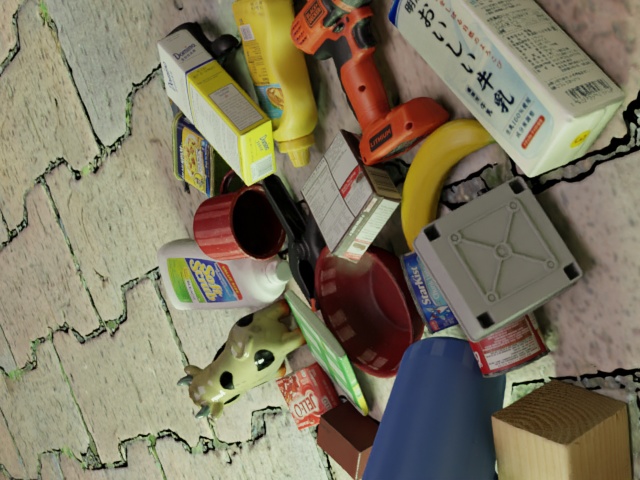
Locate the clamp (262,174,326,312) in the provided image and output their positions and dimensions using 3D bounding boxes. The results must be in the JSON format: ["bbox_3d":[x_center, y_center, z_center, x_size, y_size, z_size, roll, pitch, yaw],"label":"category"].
[{"bbox_3d":[-0.008,0.002,1.244,0.120,0.039,0.171,3,115,61],"label":"clamp"}]

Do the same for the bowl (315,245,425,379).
[{"bbox_3d":[0.065,0.067,1.161,0.162,0.055,0.162,32,133,42],"label":"bowl"}]

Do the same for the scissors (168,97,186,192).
[{"bbox_3d":[-0.178,-0.144,1.410,0.096,0.016,0.202,37,138,57],"label":"scissors"}]

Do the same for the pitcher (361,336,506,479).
[{"bbox_3d":[0.114,0.222,1.020,0.145,0.242,0.149,9,141,14],"label":"pitcher"}]

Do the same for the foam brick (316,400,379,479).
[{"bbox_3d":[0.040,0.244,1.304,0.078,0.051,0.053,39,137,36],"label":"foam brick"}]

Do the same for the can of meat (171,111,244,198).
[{"bbox_3d":[-0.140,-0.107,1.351,0.084,0.057,0.102,34,134,38],"label":"can of meat"}]

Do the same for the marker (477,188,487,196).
[{"bbox_3d":[0.181,0.004,0.992,0.121,0.020,0.020,59,146,12],"label":"marker"}]

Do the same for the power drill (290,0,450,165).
[{"bbox_3d":[0.053,-0.181,1.034,0.188,0.057,0.185,66,151,8],"label":"power drill"}]

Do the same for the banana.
[{"bbox_3d":[0.115,-0.059,1.032,0.070,0.037,0.198,57,146,18],"label":"banana"}]

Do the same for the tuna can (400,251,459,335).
[{"bbox_3d":[0.111,0.049,1.064,0.086,0.034,0.086,-22,-90,-81],"label":"tuna can"}]

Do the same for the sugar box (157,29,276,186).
[{"bbox_3d":[-0.116,-0.151,1.201,0.176,0.048,0.093,51,160,28],"label":"sugar box"}]

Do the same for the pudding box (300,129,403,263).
[{"bbox_3d":[0.030,-0.047,1.107,0.090,0.039,0.113,-57,36,28],"label":"pudding box"}]

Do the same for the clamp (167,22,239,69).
[{"bbox_3d":[-0.133,-0.211,1.274,0.210,0.036,0.164,47,158,38],"label":"clamp"}]

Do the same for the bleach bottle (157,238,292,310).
[{"bbox_3d":[-0.121,0.040,1.407,0.251,0.067,0.102,-8,100,53],"label":"bleach bottle"}]

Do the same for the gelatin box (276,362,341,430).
[{"bbox_3d":[-0.014,0.201,1.375,0.089,0.030,0.073,-32,82,57],"label":"gelatin box"}]

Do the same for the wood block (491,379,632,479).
[{"bbox_3d":[0.232,0.249,0.999,0.090,0.090,0.206,15,121,51],"label":"wood block"}]

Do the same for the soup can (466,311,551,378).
[{"bbox_3d":[0.166,0.070,1.007,0.069,0.068,0.102,-25,87,57],"label":"soup can"}]

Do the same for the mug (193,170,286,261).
[{"bbox_3d":[-0.101,-0.030,1.301,0.082,0.093,0.117,-8,83,45],"label":"mug"}]

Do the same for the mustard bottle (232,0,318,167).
[{"bbox_3d":[-0.043,-0.173,1.169,0.096,0.058,0.191,14,120,63],"label":"mustard bottle"}]
